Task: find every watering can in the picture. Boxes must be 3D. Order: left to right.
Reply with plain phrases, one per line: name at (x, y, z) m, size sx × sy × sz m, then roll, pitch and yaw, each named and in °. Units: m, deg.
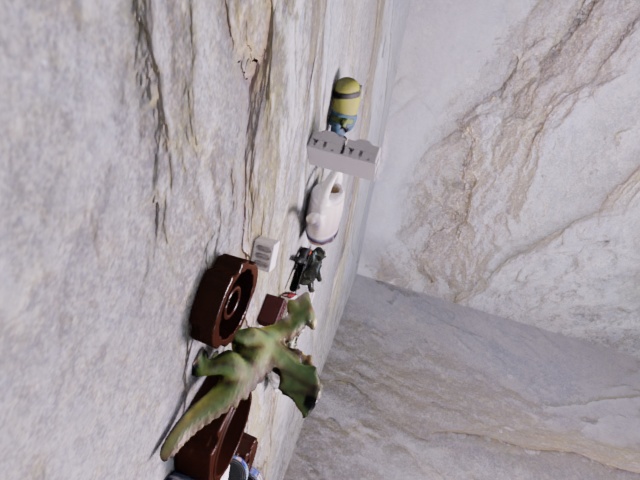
watering can at (0.005, -0.077, 1.523) m, size 0.355 × 0.104 × 0.219 m, roll -62°, pitch 165°, yaw -53°

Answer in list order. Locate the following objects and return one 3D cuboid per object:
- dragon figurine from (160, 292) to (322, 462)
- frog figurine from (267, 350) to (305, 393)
dragon figurine at (-0.112, 0.264, 1.007) m, size 0.119 × 0.243 × 0.420 m, roll 102°, pitch 7°, yaw -49°
frog figurine at (-0.115, 0.434, 1.656) m, size 0.137 × 0.124 × 0.158 m, roll 10°, pitch 107°, yaw -48°
